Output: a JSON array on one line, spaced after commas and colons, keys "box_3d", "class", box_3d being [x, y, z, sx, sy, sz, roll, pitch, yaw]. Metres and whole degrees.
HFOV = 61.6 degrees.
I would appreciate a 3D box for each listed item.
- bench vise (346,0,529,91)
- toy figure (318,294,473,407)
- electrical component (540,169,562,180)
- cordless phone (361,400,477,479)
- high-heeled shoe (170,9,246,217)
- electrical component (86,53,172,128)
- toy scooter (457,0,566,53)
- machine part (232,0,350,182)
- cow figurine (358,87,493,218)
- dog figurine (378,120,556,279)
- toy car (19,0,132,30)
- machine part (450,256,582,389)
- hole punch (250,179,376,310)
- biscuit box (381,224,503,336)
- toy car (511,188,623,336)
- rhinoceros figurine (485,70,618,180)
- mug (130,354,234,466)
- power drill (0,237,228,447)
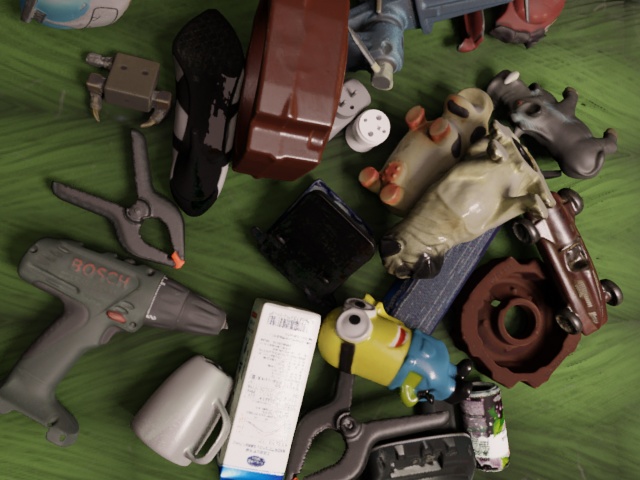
[{"box_3d": [0.131, -0.288, 0.652, 0.241, 0.128, 0.224, -4, 54, 21], "class": "bench vise"}, {"box_3d": [0.084, 0.137, 0.628, 0.180, 0.082, 0.089, 28, 104, 0], "class": "toy figure"}, {"box_3d": [0.270, -0.069, 0.734, 0.119, 0.075, 0.047, -3, 89, -17], "class": "electrical component"}, {"box_3d": [0.121, 0.245, 0.691, 0.147, 0.088, 0.184, -3, 77, -12], "class": "cordless phone"}, {"box_3d": [-0.139, -0.153, 0.657, 0.086, 0.145, 0.249, 6, 58, -6], "class": "high-heeled shoe"}, {"box_3d": [-0.226, -0.176, 0.635, 0.102, 0.045, 0.078, 6, 58, -16], "class": "electrical component"}, {"box_3d": [0.246, -0.311, 0.738, 0.184, 0.075, 0.135, 12, 85, -10], "class": "toy scooter"}, {"box_3d": [-0.037, -0.173, 0.597, 0.087, 0.201, 0.201, 10, 85, -15], "class": "machine part"}, {"box_3d": [0.152, -0.111, 0.693, 0.195, 0.086, 0.127, -52, 140, 2], "class": "cow figurine"}, {"box_3d": [0.164, -0.041, 0.651, 0.121, 0.190, 0.172, 58, 33, 4], "class": "dog figurine"}, {"box_3d": [-0.264, -0.299, 0.609, 0.103, 0.109, 0.161, 31, 68, -34], "class": "toy car"}, {"box_3d": [0.264, 0.110, 0.733, 0.179, 0.056, 0.179, 1, 87, -12], "class": "machine part"}, {"box_3d": [-0.001, -0.002, 0.668, 0.142, 0.092, 0.116, 43, 109, -11], "class": "hole punch"}, {"box_3d": [0.154, 0.039, 0.707, 0.063, 0.059, 0.202, 38, 79, -9], "class": "biscuit box"}, {"box_3d": [0.322, 0.030, 0.688, 0.089, 0.053, 0.202, -29, 98, -14], "class": "toy car"}, {"box_3d": [0.307, -0.156, 0.731, 0.112, 0.073, 0.190, -30, 71, -31], "class": "rhinoceros figurine"}, {"box_3d": [-0.143, 0.191, 0.607, 0.107, 0.110, 0.080, -56, 137, -14], "class": "mug"}, {"box_3d": [-0.247, 0.116, 0.597, 0.232, 0.086, 0.207, 32, 85, -10], "class": "power drill"}]
